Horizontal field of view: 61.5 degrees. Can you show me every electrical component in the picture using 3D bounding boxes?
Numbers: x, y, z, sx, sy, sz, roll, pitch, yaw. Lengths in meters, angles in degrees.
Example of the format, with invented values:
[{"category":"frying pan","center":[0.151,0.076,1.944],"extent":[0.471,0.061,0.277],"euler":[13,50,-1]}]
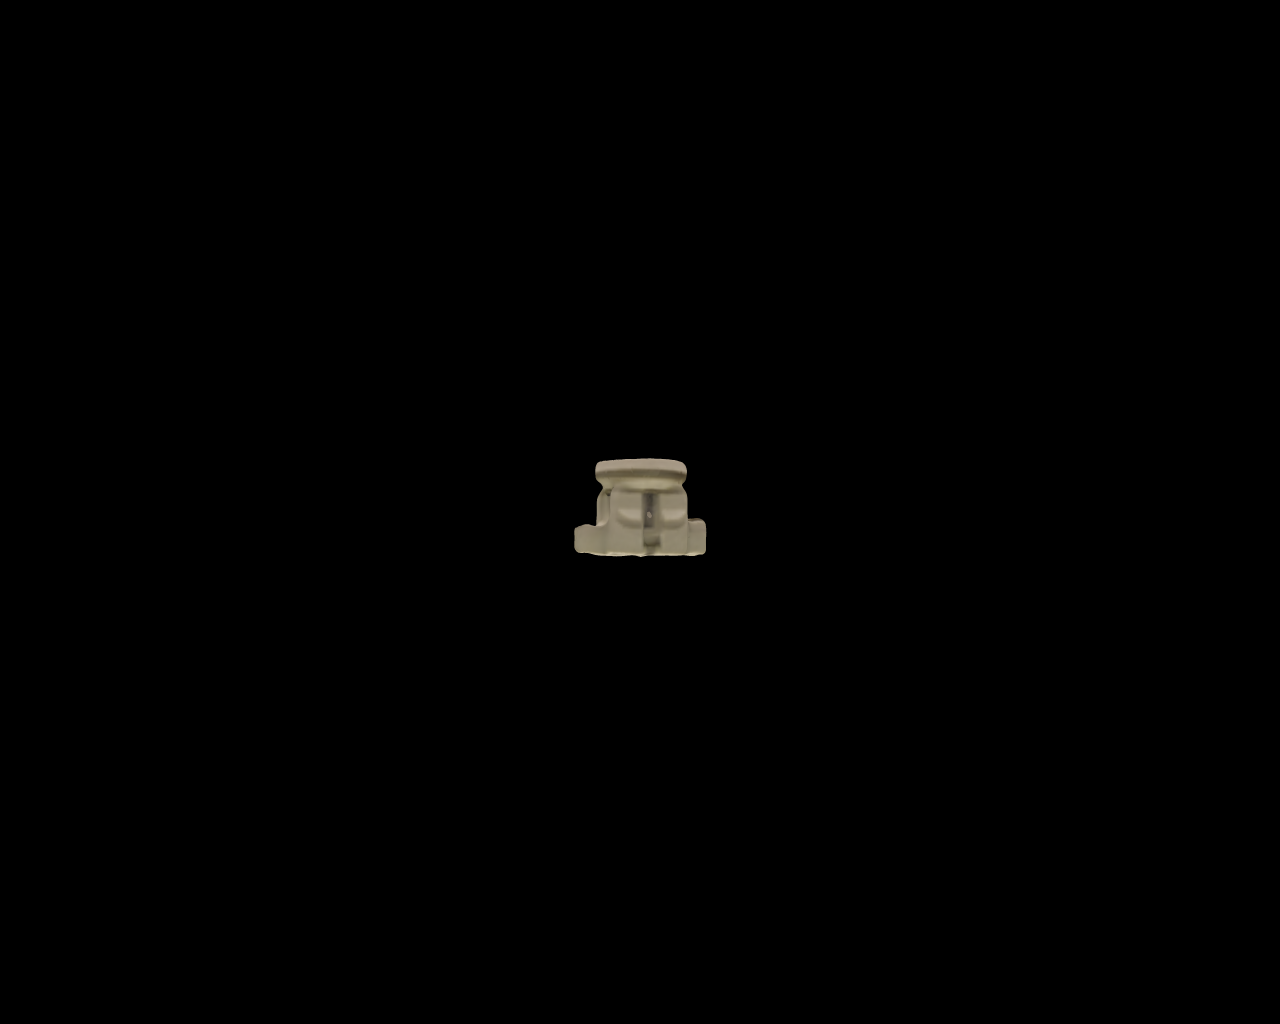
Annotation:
[{"category":"electrical component","center":[0.001,-0.003,0.650],"extent":[0.078,0.057,0.058],"euler":[1,-4,-15]}]
